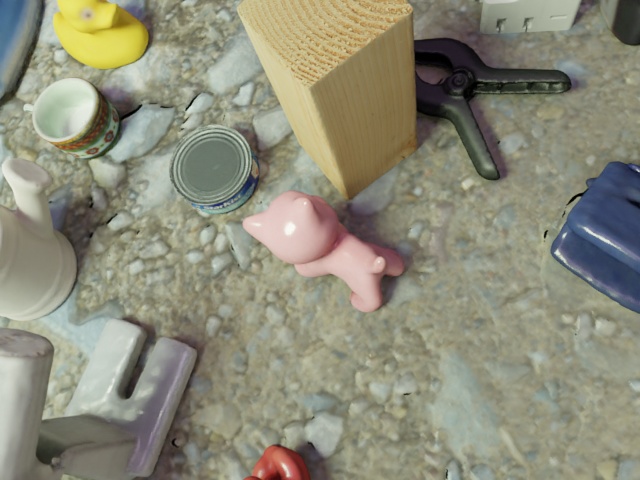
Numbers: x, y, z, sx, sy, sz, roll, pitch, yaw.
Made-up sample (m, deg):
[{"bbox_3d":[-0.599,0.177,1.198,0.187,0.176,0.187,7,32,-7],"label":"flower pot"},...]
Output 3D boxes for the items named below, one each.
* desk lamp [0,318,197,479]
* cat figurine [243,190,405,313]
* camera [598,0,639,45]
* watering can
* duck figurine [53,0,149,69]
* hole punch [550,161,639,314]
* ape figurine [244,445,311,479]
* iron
[{"bbox_3d":[-0.212,0.152,0.434,0.117,0.214,0.203,16,77,15],"label":"desk lamp"},{"bbox_3d":[0.005,0.002,0.490,0.127,0.118,0.067,26,80,17],"label":"cat figurine"},{"bbox_3d":[0.344,-0.217,0.502,0.143,0.101,0.137,-12,72,7],"label":"camera"},{"bbox_3d":[-0.311,0.001,0.507,0.100,0.194,0.173,22,79,16],"label":"watering can"},{"bbox_3d":[-0.252,-0.241,0.625,0.104,0.086,0.077,12,76,14],"label":"duck figurine"},{"bbox_3d":[0.256,-0.010,0.462,0.108,0.091,0.101,37,83,18],"label":"hole punch"},{"bbox_3d":[-0.045,0.207,0.452,0.078,0.092,0.076,-30,71,1],"label":"ape figurine"},{"bbox_3d":[-0.405,-0.269,0.631,0.118,0.141,0.258,9,76,13],"label":"iron"}]
